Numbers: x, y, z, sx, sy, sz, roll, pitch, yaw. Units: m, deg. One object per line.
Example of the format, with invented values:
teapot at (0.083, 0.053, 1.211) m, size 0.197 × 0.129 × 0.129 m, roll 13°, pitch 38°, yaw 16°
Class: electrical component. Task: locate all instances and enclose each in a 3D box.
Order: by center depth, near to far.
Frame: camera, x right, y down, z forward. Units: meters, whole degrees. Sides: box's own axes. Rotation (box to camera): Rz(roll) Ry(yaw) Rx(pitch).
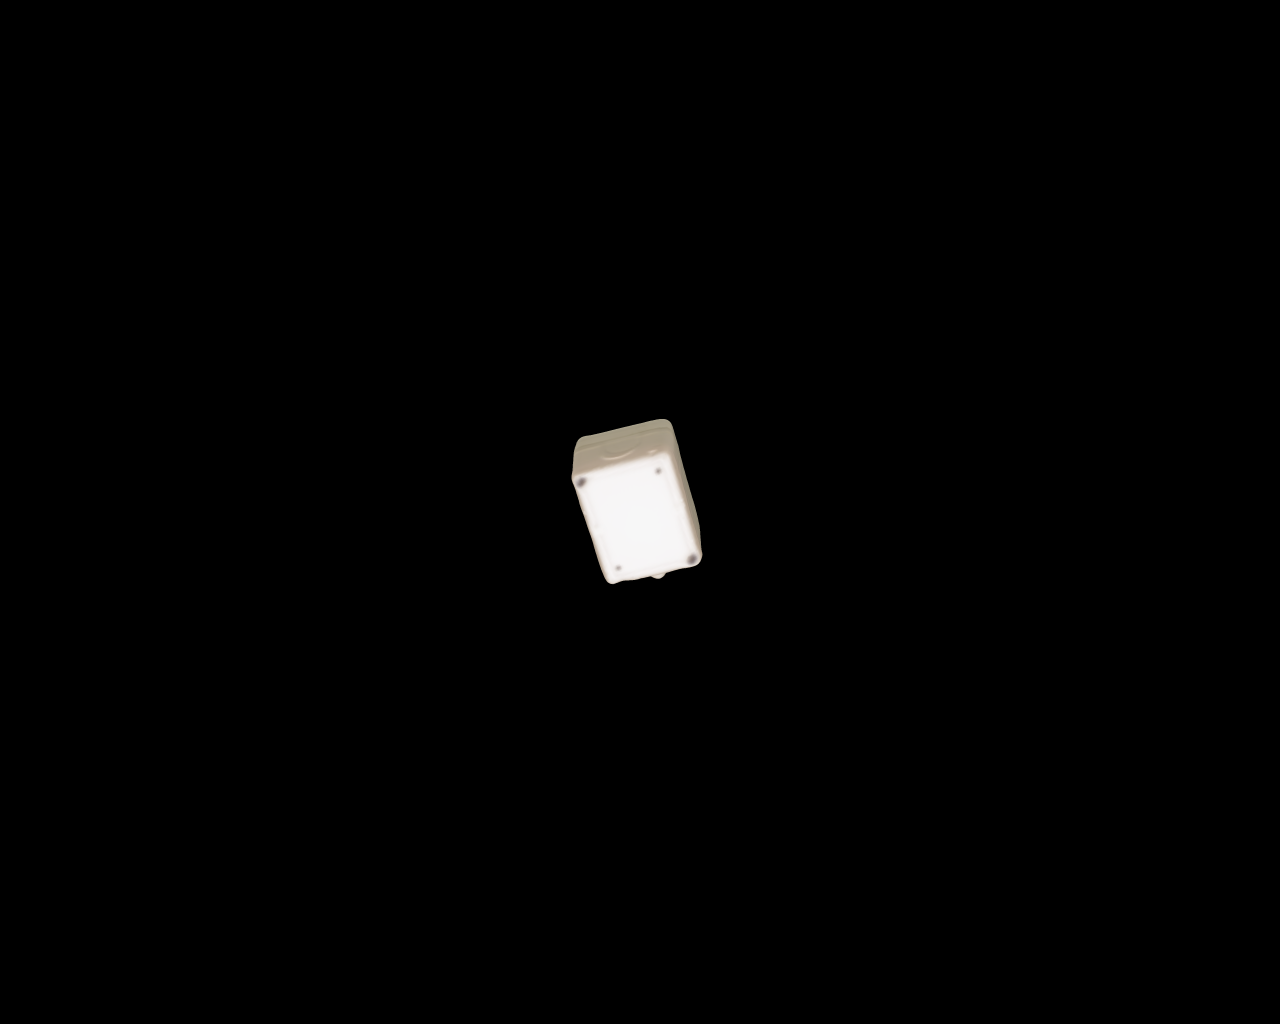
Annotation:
electrical component at (0.001, -0.003, 0.650) m, size 0.062 × 0.096 × 0.061 m, roll -13°, pitch 28°, yaw 7°
